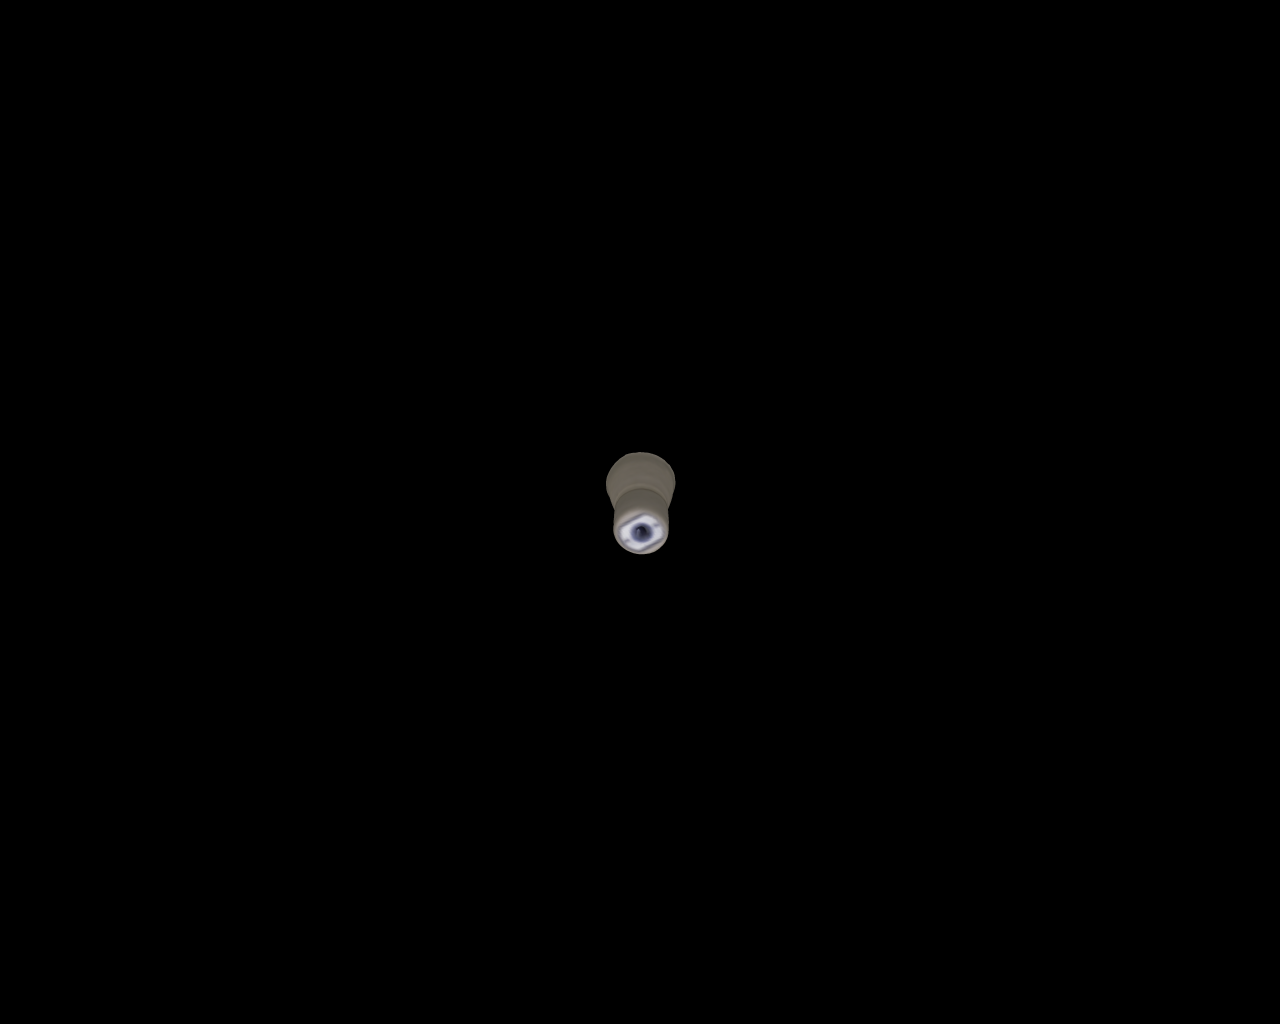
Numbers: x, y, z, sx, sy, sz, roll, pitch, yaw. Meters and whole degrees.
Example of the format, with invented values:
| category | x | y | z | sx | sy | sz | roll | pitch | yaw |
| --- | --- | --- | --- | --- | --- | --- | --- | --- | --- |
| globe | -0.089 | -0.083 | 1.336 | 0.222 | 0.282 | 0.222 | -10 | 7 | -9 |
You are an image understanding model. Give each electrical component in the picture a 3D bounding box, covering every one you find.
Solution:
| category | x | y | z | sx | sy | sz | roll | pitch | yaw |
| --- | --- | --- | --- | --- | --- | --- | --- | --- | --- |
| electrical component | 0.001 | -0.003 | 0.650 | 0.044 | 0.044 | 0.065 | 0 | 31 | 0 |
